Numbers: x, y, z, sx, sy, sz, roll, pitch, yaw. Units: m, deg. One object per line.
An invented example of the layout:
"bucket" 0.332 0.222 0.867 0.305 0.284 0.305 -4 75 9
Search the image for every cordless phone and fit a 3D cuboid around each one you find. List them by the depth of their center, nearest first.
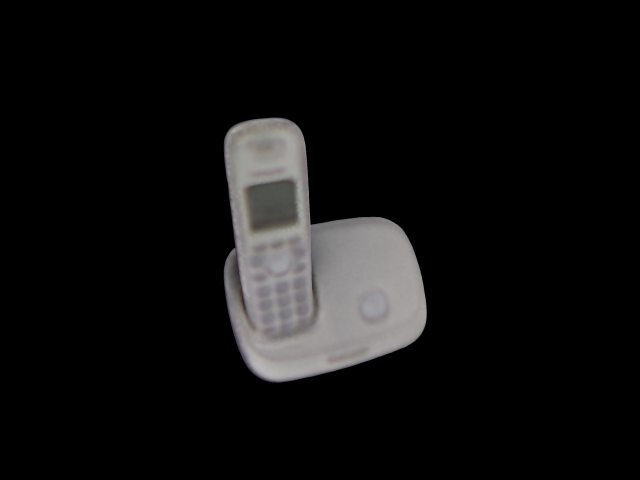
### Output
"cordless phone" 0.004 0.001 0.400 0.148 0.185 0.094 -13 38 -18
